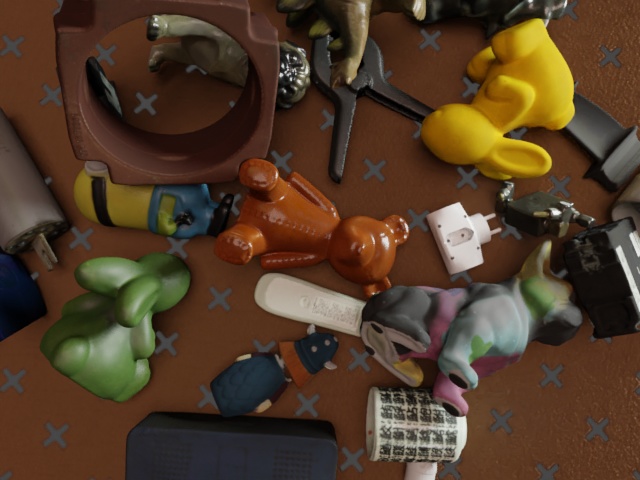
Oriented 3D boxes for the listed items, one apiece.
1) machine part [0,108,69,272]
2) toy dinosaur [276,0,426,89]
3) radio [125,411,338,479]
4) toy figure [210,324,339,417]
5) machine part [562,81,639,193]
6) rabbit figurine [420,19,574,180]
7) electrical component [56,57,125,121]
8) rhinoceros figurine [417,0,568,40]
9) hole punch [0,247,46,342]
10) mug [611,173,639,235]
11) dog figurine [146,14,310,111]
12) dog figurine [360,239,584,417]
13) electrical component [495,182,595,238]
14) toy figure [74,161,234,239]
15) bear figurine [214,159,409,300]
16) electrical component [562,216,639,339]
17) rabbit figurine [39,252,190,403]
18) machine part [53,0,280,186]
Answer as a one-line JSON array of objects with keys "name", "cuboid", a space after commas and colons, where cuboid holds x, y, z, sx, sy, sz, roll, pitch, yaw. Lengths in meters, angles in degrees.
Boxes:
[{"name": "machine part", "cuboid": [-0.370, -0.073, 0.627, 0.079, 0.079, 0.243, -31, 86, -4]}, {"name": "toy dinosaur", "cuboid": [0.020, -0.371, 0.622, 0.199, 0.105, 0.471, -4, 69, 24]}, {"name": "radio", "cuboid": [-0.098, 0.271, 0.604, 0.230, 0.073, 0.131, 3, 86, 1]}, {"name": "toy figure", "cuboid": [-0.050, 0.150, 0.624, 0.154, 0.058, 0.064, -24, 97, -8]}, {"name": "machine part", "cuboid": [0.340, -0.130, 0.668, 0.084, 0.039, 0.139, -44, 88, 0]}, {"name": "rabbit figurine", "cuboid": [0.201, -0.143, 0.632, 0.173, 0.122, 0.162, -33, 102, -10]}, {"name": "electrical component", "cuboid": [-0.267, -0.166, 0.618, 0.048, 0.119, 0.074, -19, 88, -3]}, {"name": "rhinoceros figurine", "cuboid": [0.197, -0.293, 0.646, 0.190, 0.112, 0.073, 5, 61, 12]}, {"name": "hole punch", "cuboid": [-0.373, 0.056, 0.592, 0.092, 0.142, 0.115, -5, 99, 0]}, {"name": "mug", "cuboid": [0.414, -0.061, 0.633, 0.081, 0.109, 0.107, 36, 72, 6]}, {"name": "dog figurine", "cuboid": [-0.099, -0.259, 0.651, 0.190, 0.121, 0.172, 11, 87, -14]}, {"name": "dog figurine", "cuboid": [0.175, 0.077, 0.602, 0.192, 0.108, 0.219, 32, 57, 33]}, {"name": "electrical component", "cuboid": [0.256, -0.036, 0.630, 0.078, 0.102, 0.045, -20, 122, -18]}, {"name": "toy figure", "cuboid": [-0.196, -0.045, 0.628, 0.180, 0.082, 0.089, 19, 86, -2]}, {"name": "bear figurine", "cuboid": [0.000, -0.002, 0.606, 0.196, 0.132, 0.120, 22, 93, 7]}, {"name": "electrical component", "cuboid": [0.338, 0.038, 0.612, 0.134, 0.058, 0.115, -13, 85, -46]}, {"name": "rabbit figurine", "cuboid": [-0.220, 0.073, 0.594, 0.121, 0.159, 0.170, 35, 69, 12]}, {"name": "machine part", "cuboid": [-0.149, -0.157, 0.543, 0.201, 0.201, 0.087, -3, 45, -17]}]
